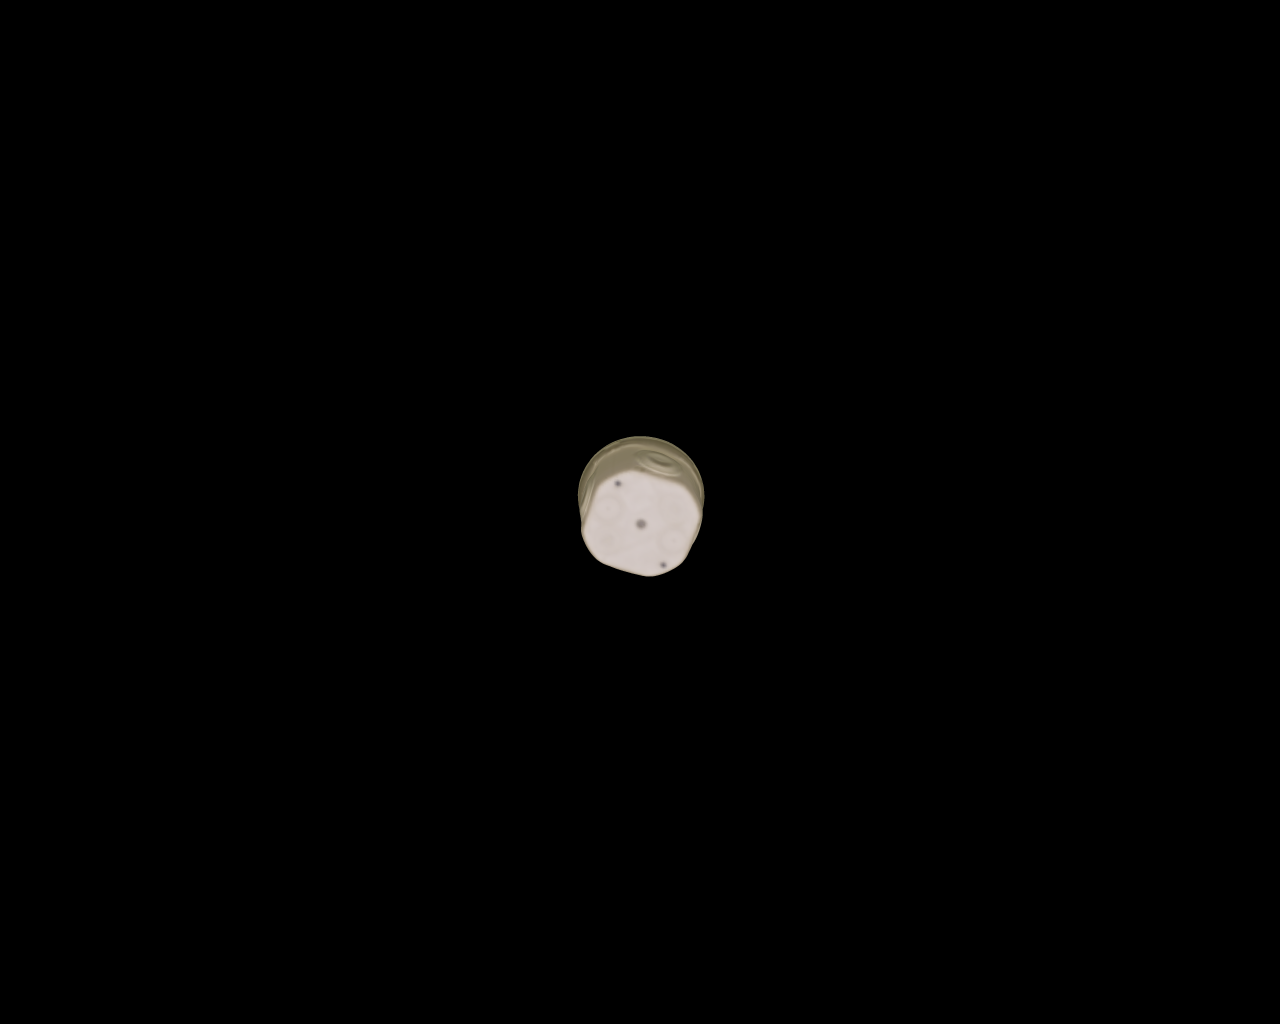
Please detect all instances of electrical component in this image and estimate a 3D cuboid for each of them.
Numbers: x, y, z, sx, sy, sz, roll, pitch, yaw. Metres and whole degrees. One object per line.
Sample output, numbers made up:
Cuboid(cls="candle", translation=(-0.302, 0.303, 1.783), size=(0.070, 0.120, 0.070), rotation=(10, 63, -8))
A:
Cuboid(cls="electrical component", translation=(0.001, -0.003, 0.650), size=(0.080, 0.080, 0.051), rotation=(0, 23, 0))
